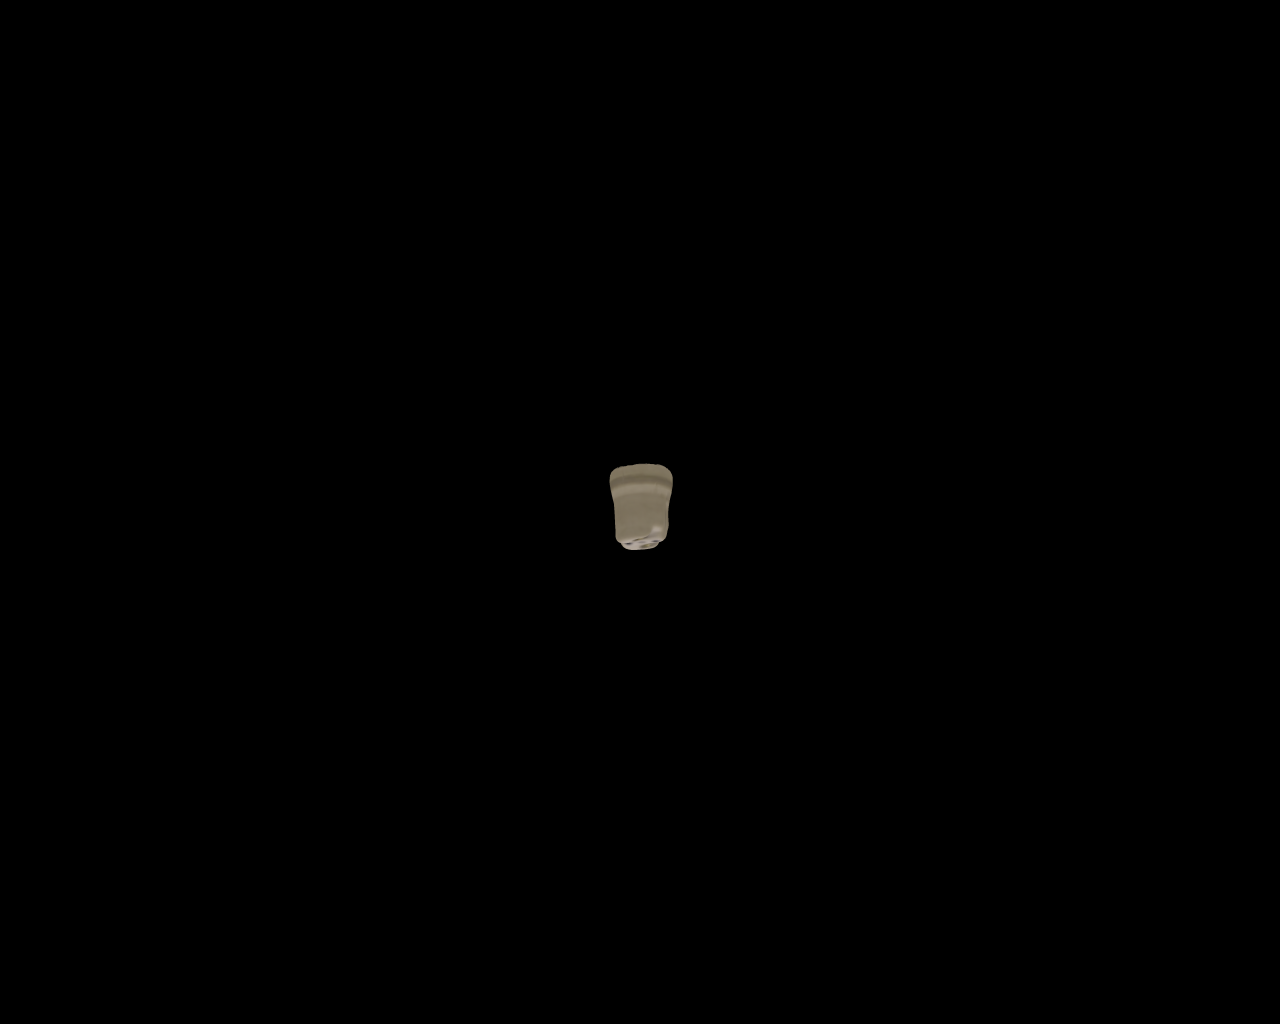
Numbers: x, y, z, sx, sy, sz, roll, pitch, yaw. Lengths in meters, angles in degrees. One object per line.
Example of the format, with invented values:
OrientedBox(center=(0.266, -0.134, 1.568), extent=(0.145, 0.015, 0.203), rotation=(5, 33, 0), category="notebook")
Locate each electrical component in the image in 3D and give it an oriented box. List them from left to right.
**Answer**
OrientedBox(center=(0.001, -0.003, 0.650), extent=(0.040, 0.046, 0.040), rotation=(0, -16, 0), category="electrical component")
